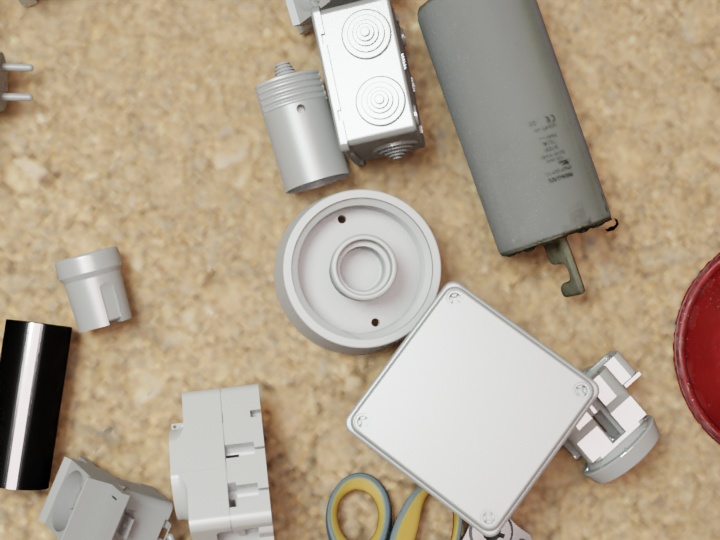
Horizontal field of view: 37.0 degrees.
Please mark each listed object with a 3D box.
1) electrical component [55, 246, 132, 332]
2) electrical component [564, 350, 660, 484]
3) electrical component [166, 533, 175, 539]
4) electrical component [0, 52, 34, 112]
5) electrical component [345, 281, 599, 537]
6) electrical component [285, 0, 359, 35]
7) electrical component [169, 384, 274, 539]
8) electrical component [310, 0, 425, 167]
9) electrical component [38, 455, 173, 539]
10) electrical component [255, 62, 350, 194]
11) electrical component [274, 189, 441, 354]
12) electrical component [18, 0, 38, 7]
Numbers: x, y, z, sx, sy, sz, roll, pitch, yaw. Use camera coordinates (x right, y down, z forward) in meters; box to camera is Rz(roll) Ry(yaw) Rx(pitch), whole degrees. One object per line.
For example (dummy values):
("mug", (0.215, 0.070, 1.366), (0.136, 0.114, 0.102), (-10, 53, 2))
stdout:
("electrical component", (-0.166, 0.012, 0.675), (0.040, 0.040, 0.046), (-15, 94, -6))
("electrical component", (0.154, 0.099, 0.691), (0.078, 0.058, 0.057), (-40, 88, -6))
("electrical component", (-0.098, 0.195, 0.663), (0.138, 0.052, 0.073), (-17, 88, -6))
("electrical component", (-0.241, -0.118, 0.669), (0.074, 0.052, 0.138), (1, 87, -7))
("electrical component", (0.066, 0.082, 0.640), (0.109, 0.056, 0.108), (36, 86, 9))
("electrical component", (-0.012, -0.185, 0.684), (0.064, 0.081, 0.042), (-16, 89, -35))
("electrical component", (-0.085, 0.121, 0.654), (0.056, 0.050, 0.089), (-6, 57, -6))
("electrical component", (0.008, -0.116, 0.670), (0.048, 0.100, 0.099), (-12, 88, 7))
("electrical component", (-0.152, 0.146, 0.652), (0.064, 0.081, 0.042), (24, 85, -32))
("electrical component", (-0.039, -0.094, 0.691), (0.043, 0.043, 0.081), (-17, 88, -6))
("electrical component", (0.000, 0.000, 0.680), (0.108, 0.060, 0.108), (0, 87, -5))
("electrical component", (-0.217, -0.221, 0.675), (0.050, 0.056, 0.089), (-29, 90, -6))
